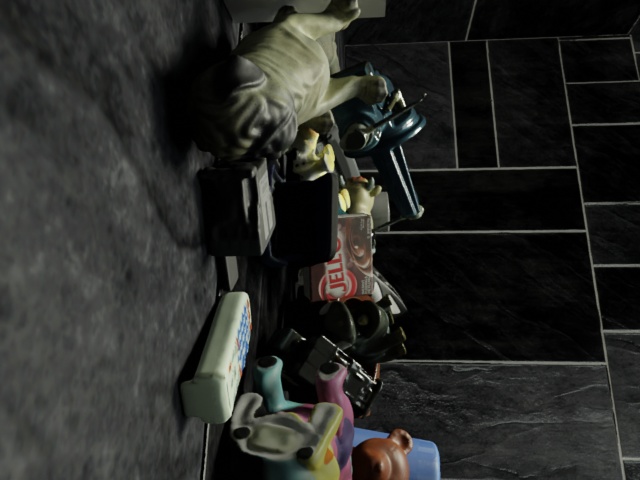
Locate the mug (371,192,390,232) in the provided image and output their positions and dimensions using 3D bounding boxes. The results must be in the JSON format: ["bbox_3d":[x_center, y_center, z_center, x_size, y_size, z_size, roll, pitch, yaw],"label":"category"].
[{"bbox_3d":[0.085,-0.060,1.096,0.110,0.107,0.080,-91,178,-63],"label":"mug"}]

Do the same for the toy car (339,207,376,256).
[{"bbox_3d":[-0.002,-0.002,0.797,0.103,0.161,0.109,-6,-122,61],"label":"toy car"}]

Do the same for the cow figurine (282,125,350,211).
[{"bbox_3d":[-0.022,-0.109,0.836,0.068,0.098,0.167,-62,133,-66],"label":"cow figurine"}]

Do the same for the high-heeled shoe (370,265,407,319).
[{"bbox_3d":[0.099,0.031,1.024,0.086,0.145,0.248,-59,152,-82],"label":"high-heeled shoe"}]

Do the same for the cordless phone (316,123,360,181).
[{"bbox_3d":[0.008,-0.185,1.106,0.184,0.089,0.146,-111,175,-61],"label":"cordless phone"}]

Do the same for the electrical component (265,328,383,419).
[{"bbox_3d":[-0.005,0.162,0.673,0.058,0.134,0.115,-57,-164,-23],"label":"electrical component"}]

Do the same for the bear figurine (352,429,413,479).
[{"bbox_3d":[0.031,0.302,0.712,0.131,0.196,0.120,74,20,-66],"label":"bear figurine"}]

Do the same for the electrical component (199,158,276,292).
[{"bbox_3d":[-0.068,-0.013,0.467,0.075,0.048,0.119,-74,161,-70],"label":"electrical component"}]

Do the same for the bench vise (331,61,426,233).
[{"bbox_3d":[0.087,-0.121,0.714,0.224,0.129,0.240,-87,153,-64],"label":"bench vise"}]

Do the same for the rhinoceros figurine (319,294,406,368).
[{"bbox_3d":[0.057,0.126,0.745,0.190,0.112,0.073,54,17,-62],"label":"rhinoceros figurine"}]

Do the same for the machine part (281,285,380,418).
[{"bbox_3d":[0.020,0.177,0.857,0.201,0.087,0.201,30,60,-57],"label":"machine part"}]

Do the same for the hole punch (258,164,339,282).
[{"bbox_3d":[-0.042,-0.024,0.646,0.116,0.092,0.142,157,-67,-63],"label":"hole punch"}]

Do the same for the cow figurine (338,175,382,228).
[{"bbox_3d":[0.055,-0.025,0.916,0.127,0.086,0.195,86,13,-57],"label":"cow figurine"}]

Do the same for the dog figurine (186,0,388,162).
[{"bbox_3d":[-0.060,-0.122,0.451,0.190,0.172,0.121,-38,103,-39],"label":"dog figurine"}]

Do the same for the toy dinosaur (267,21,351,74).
[{"bbox_3d":[-0.026,-0.271,0.711,0.198,0.105,0.471,67,25,-61],"label":"toy dinosaur"}]

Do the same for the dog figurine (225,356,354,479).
[{"bbox_3d":[-0.014,0.242,0.566,0.191,0.109,0.219,-68,152,-61],"label":"dog figurine"}]
